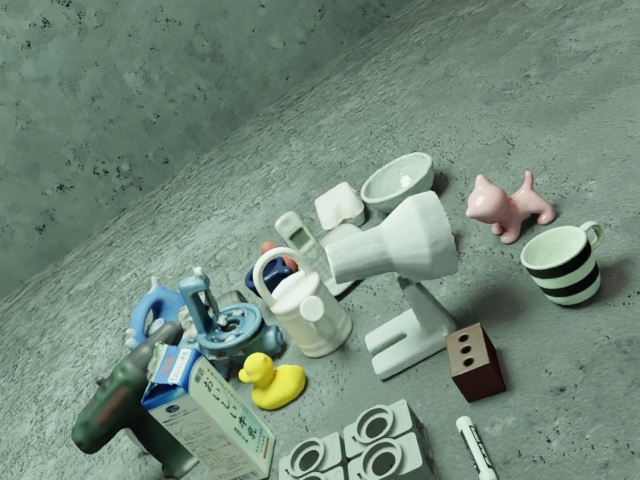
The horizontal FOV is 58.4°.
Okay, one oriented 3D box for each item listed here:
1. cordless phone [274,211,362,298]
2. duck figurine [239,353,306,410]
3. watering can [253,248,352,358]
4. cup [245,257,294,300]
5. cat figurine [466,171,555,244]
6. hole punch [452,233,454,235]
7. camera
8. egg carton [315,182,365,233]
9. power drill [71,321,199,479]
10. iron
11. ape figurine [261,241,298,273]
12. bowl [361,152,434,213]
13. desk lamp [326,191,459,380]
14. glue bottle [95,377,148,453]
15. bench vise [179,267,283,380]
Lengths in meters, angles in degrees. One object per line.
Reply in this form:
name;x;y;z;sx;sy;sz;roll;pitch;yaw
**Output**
cordless phone;0.010;0.004;1.076;0.148;0.185;0.093;-43;26;-18
duck figurine;-0.082;0.218;0.925;0.104;0.086;0.077;-23;27;25
watering can;-0.031;0.096;0.950;0.172;0.194;0.101;-1;41;51
cup;-0.080;0.090;1.141;0.117;0.095;0.092;-10;34;42
cat figurine;0.294;-0.061;0.919;0.127;0.118;0.067;-32;25;7
hole punch;0.172;-0.001;0.996;0.108;0.091;0.101;-20;29;29
camera;-0.216;0.162;1.174;0.137;0.101;0.143;-34;25;2
egg carton;0.047;-0.070;1.304;0.107;0.069;0.150;-32;25;5
power drill;-0.257;0.267;0.906;0.230;0.209;0.075;-41;25;-13
iron;-0.357;0.197;1.240;0.118;0.142;0.258;-25;26;21
ape figurine;-0.095;0.040;1.254;0.078;0.092;0.076;-35;25;-2
bowl;0.174;-0.107;1.205;0.167;0.075;0.167;-28;25;15
desk lamp;0.115;0.060;0.810;0.203;0.214;0.117;-31;25;7
glue bottle;-0.322;0.293;0.983;0.078;0.173;0.037;-28;26;14
bench vise;-0.200;0.160;1.015;0.207;0.220;0.121;-34;25;2
